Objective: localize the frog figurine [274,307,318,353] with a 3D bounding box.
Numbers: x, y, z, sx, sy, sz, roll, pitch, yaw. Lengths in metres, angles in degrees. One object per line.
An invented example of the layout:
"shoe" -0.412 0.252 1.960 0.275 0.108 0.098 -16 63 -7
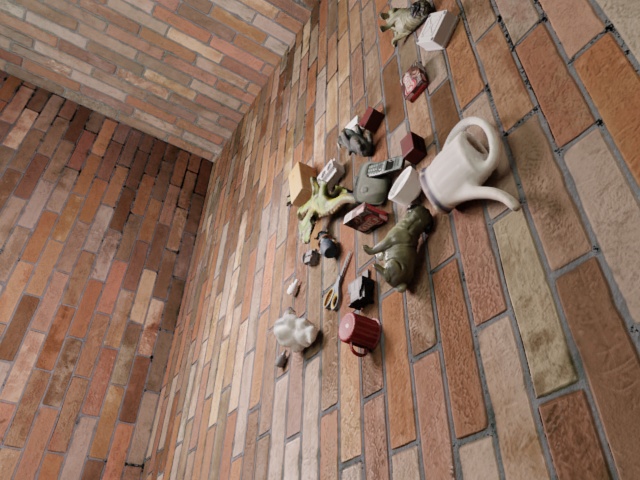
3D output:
"frog figurine" -0.074 0.302 1.649 0.161 0.123 0.135 33 133 57

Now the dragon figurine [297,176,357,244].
"dragon figurine" 0.006 -0.092 1.822 0.242 0.121 0.414 -65 22 7

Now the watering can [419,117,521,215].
"watering can" 0.338 -0.142 1.194 0.220 0.103 0.356 -48 30 37
